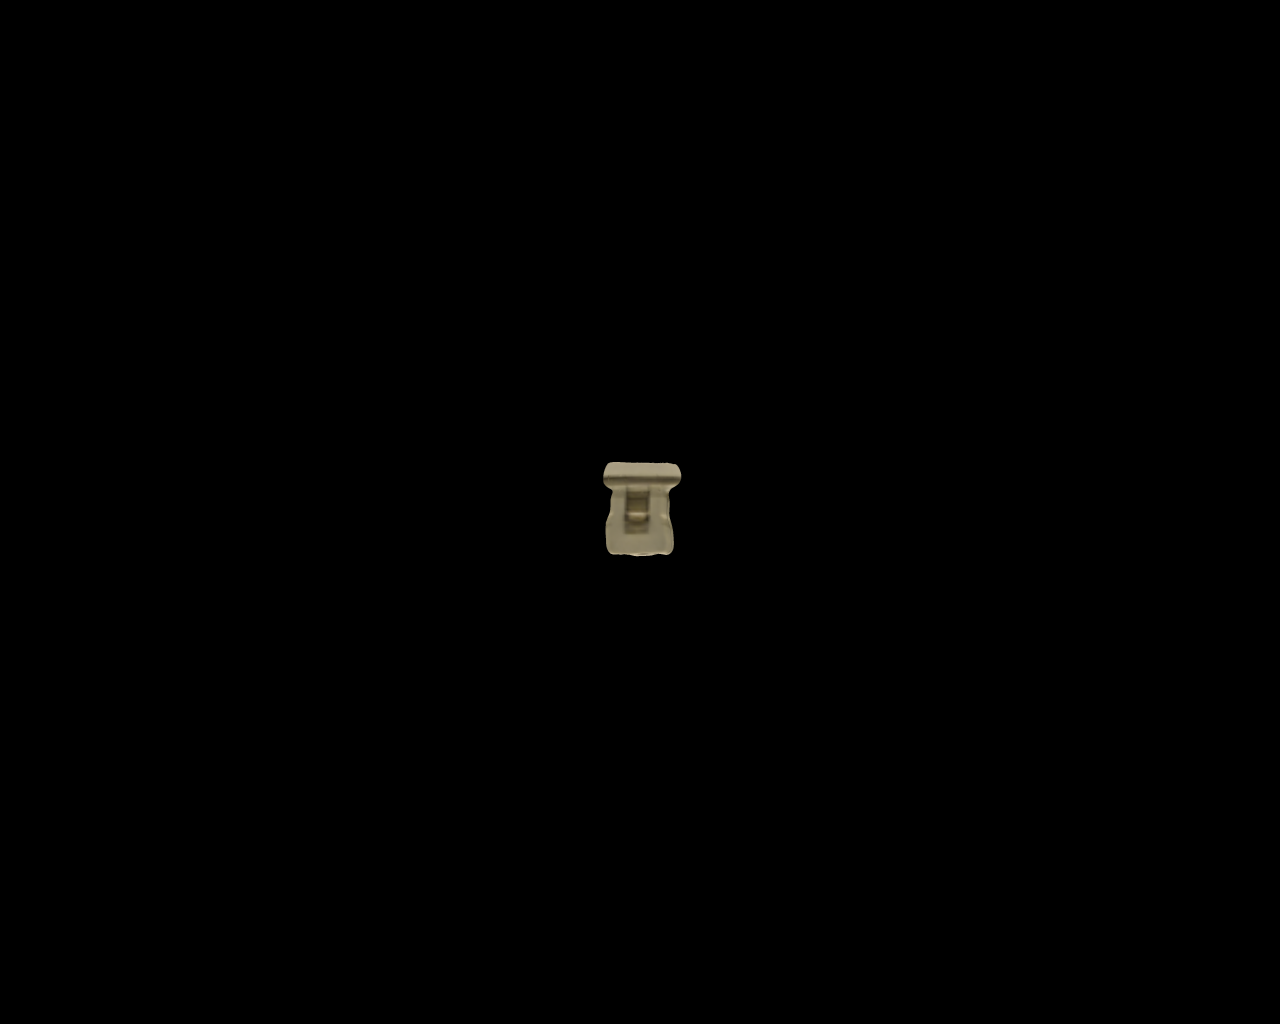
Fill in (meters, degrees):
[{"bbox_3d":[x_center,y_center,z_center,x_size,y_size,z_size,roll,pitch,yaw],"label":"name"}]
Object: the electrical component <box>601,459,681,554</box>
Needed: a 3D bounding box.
[{"bbox_3d":[0.001,-0.003,0.650,0.048,0.055,0.066,0,-2,4],"label":"electrical component"}]
